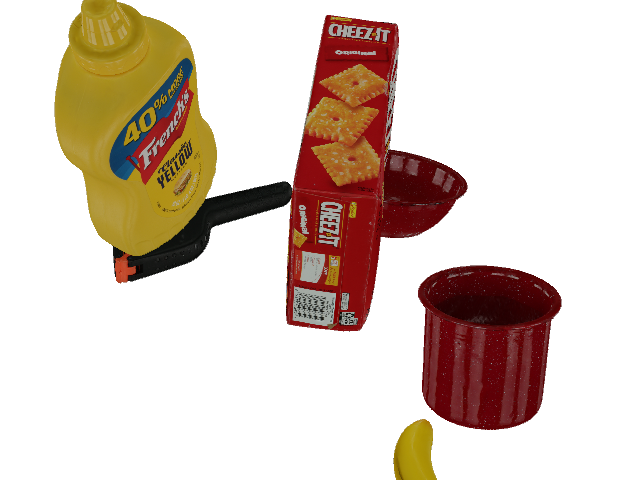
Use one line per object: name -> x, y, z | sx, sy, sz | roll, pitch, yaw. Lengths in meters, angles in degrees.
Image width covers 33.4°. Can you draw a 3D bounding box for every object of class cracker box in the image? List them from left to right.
cracker box -> 0.021, -0.057, 0.888 | 0.072, 0.213, 0.164 | 7, -42, 3

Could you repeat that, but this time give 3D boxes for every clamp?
clamp -> -0.148, -0.030, 1.054 | 0.165, 0.036, 0.209 | 23, 41, 22

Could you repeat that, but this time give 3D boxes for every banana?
banana -> 0.106, 0.232, 1.025 | 0.069, 0.037, 0.198 | 9, 21, -21

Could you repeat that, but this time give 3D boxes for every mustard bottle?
mustard bottle -> -0.109, -0.073, 0.620 | 0.058, 0.096, 0.191 | 30, -23, 17

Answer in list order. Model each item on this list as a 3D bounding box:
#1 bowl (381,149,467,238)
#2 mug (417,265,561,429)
bowl -> 0.070, -0.045, 1.115 | 0.162, 0.055, 0.162 | 6, 23, -3
mug -> 0.110, 0.067, 0.724 | 0.093, 0.081, 0.117 | 1, 23, 1
